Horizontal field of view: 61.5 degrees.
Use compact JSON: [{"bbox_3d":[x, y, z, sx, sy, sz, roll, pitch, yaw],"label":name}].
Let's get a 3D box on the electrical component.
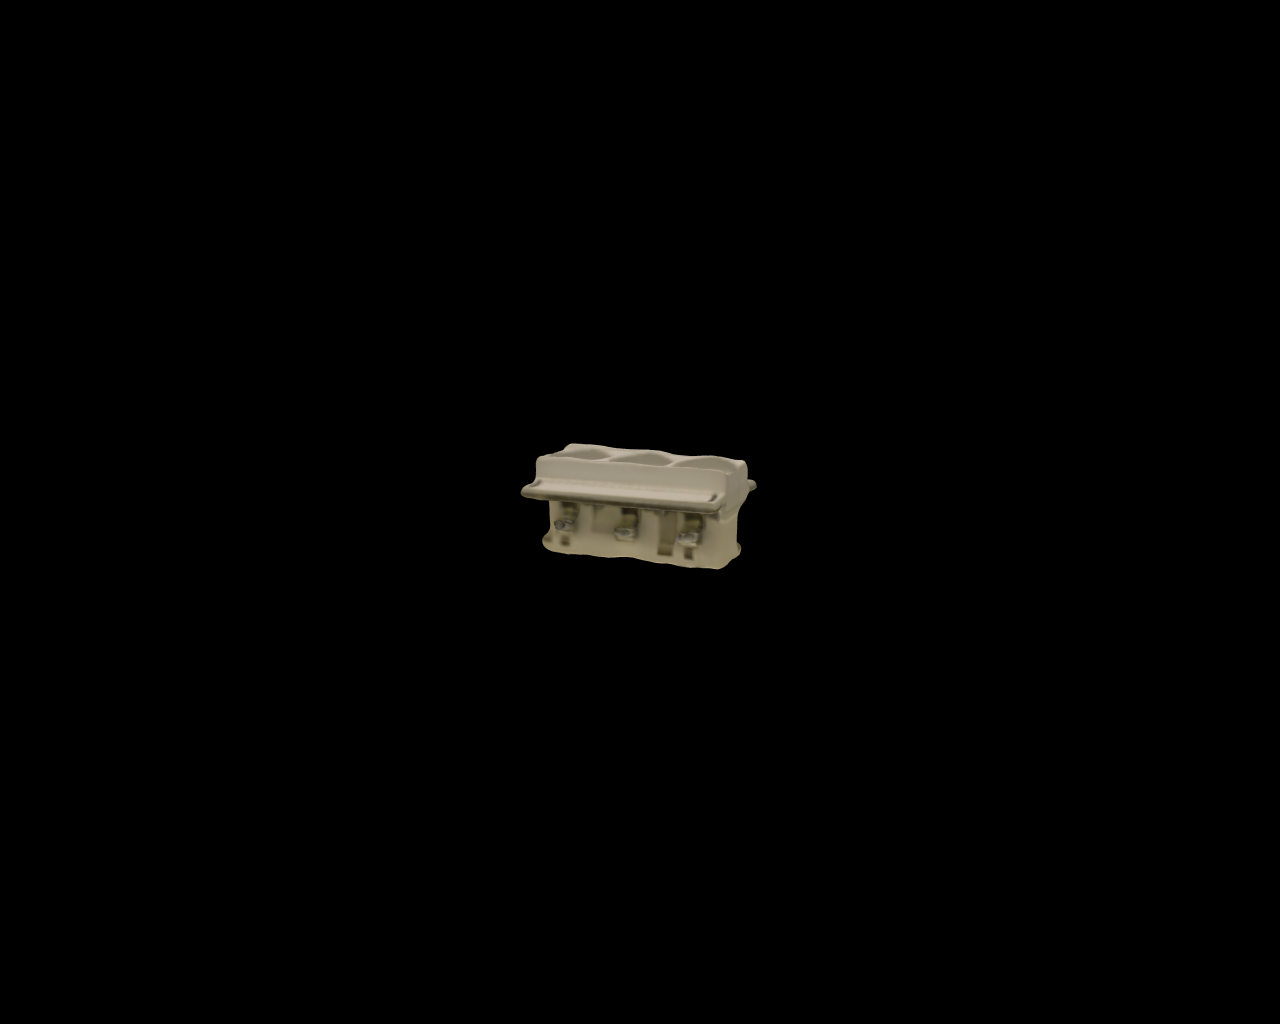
[{"bbox_3d":[0.001,-0.003,0.650,0.121,0.063,0.079,6,16,22],"label":"electrical component"}]
